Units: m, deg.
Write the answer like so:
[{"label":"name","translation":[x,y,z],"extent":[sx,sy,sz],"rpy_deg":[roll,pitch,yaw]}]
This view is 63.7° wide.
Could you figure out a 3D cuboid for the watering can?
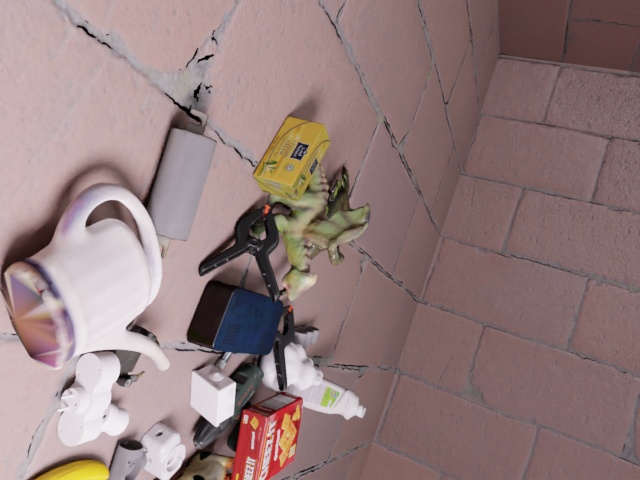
[{"label":"watering can","translation":[-0.301,0.096,0.716],"extent":[0.228,0.104,0.341],"rpy_deg":[-39,133,-52]}]

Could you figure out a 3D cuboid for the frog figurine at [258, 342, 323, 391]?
[{"label":"frog figurine","translation":[-0.075,0.331,1.322],"extent":[0.140,0.160,0.120],"rpy_deg":[-44,142,-49]}]

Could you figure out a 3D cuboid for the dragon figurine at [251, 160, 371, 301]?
[{"label":"dragon figurine","translation":[0.004,-0.058,1.154],"extent":[0.417,0.244,0.120],"rpy_deg":[-62,150,-21]}]
